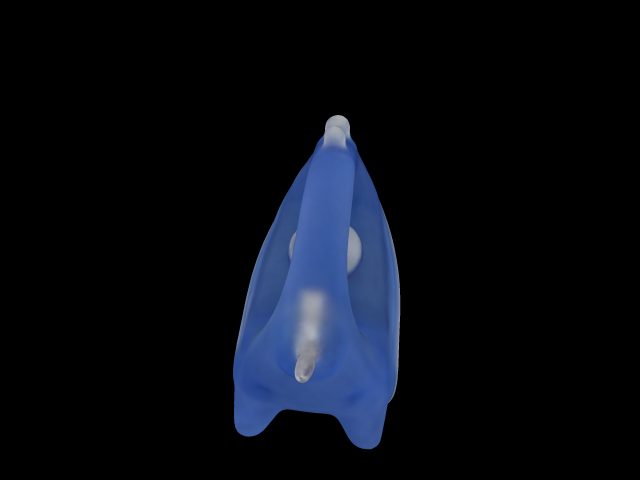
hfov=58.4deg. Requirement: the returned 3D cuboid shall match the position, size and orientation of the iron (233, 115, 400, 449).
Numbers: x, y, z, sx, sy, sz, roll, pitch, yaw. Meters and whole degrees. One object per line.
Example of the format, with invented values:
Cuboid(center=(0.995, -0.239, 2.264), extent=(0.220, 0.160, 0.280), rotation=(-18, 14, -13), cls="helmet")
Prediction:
Cuboid(center=(0.004, 0.001, 0.400), extent=(0.118, 0.141, 0.258), rotation=(5, 62, 3), cls="iron")
